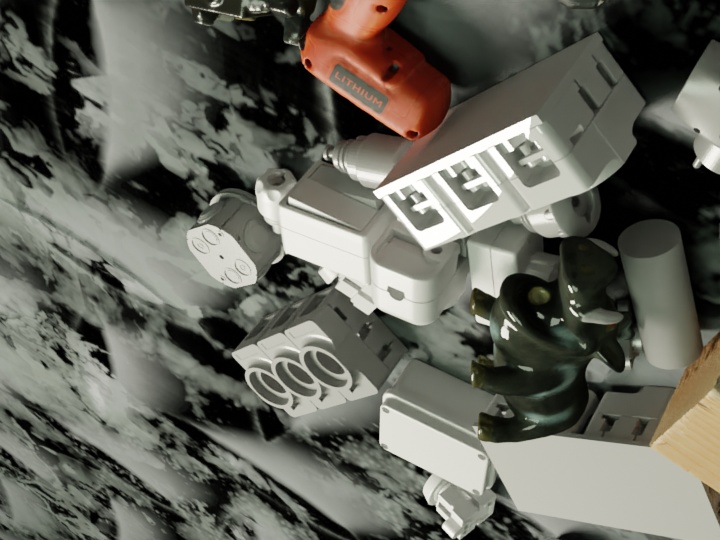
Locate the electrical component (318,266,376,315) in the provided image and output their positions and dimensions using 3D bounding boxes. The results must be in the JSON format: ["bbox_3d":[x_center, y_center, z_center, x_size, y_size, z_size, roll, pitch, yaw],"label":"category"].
[{"bbox_3d":[0.000,0.000,0.881,0.055,0.048,0.066,34,146,-7],"label":"electrical component"}]

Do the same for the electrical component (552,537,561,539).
[{"bbox_3d":[0.194,0.314,1.014,0.060,0.108,0.108,19,141,16],"label":"electrical component"}]

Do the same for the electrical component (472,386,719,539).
[{"bbox_3d":[0.199,0.148,0.857,0.186,0.060,0.105,0,130,42],"label":"electrical component"}]

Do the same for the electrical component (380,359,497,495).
[{"bbox_3d":[0.077,0.141,0.960,0.113,0.057,0.078,24,143,20],"label":"electrical component"}]

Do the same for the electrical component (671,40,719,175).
[{"bbox_3d":[0.213,-0.079,0.603,0.077,0.043,0.079,31,145,11],"label":"electrical component"}]

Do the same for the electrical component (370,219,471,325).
[{"bbox_3d":[0.050,-0.009,0.781,0.054,0.095,0.059,22,142,22],"label":"electrical component"}]

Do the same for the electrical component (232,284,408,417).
[{"bbox_3d":[-0.042,0.079,0.993,0.089,0.061,0.150,48,144,-13],"label":"electrical component"}]

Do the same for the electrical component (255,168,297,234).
[{"bbox_3d":[-0.068,-0.054,0.889,0.035,0.035,0.061,25,145,18],"label":"electrical component"}]

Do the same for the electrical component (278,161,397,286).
[{"bbox_3d":[-0.008,-0.038,0.829,0.096,0.061,0.061,21,142,23],"label":"electrical component"}]

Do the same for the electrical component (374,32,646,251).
[{"bbox_3d":[0.094,-0.073,0.674,0.061,0.089,0.150,49,144,-15],"label":"electrical component"}]

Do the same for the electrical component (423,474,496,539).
[{"bbox_3d":[0.094,0.218,1.033,0.055,0.066,0.048,42,150,30],"label":"electrical component"}]

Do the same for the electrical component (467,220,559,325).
[{"bbox_3d":[0.124,0.004,0.772,0.076,0.047,0.083,16,140,27],"label":"electrical component"}]

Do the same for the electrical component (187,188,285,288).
[{"bbox_3d":[-0.107,-0.027,0.939,0.080,0.051,0.080,24,143,20],"label":"electrical component"}]

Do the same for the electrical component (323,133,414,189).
[{"bbox_3d":[0.008,-0.080,0.786,0.078,0.040,0.040,14,138,31],"label":"electrical component"}]

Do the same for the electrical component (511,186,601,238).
[{"bbox_3d":[0.126,-0.043,0.721,0.062,0.048,0.048,-7,125,54],"label":"electrical component"}]
